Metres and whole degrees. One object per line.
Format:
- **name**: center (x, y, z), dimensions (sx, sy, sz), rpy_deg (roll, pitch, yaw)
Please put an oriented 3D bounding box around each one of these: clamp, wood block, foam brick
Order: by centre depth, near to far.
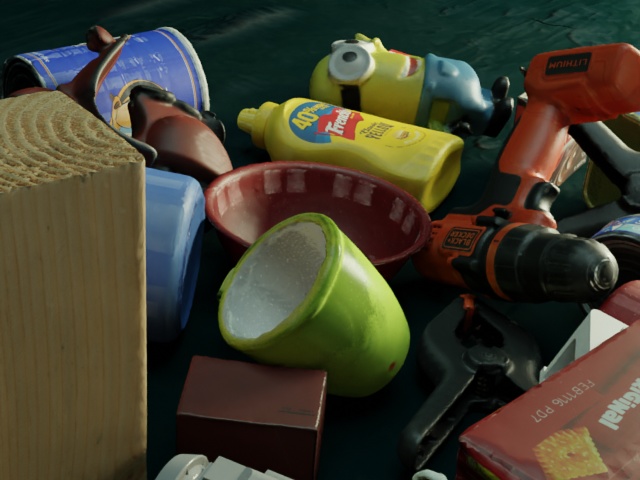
- **wood block**: center (-0.144, 0.044, 0.520), dimensions (0.090, 0.206, 0.090), rpy_deg (-18, 38, -34)
- **foam brick**: center (-0.037, 0.103, 0.588), dimensions (0.078, 0.051, 0.053), rpy_deg (7, 32, 4)
- **clamp**: center (0.091, 0.087, 0.646), dimensions (0.120, 0.039, 0.171), rpy_deg (4, 24, -14)
- **clamp**: center (0.226, -0.023, 0.791), dimensions (0.210, 0.036, 0.164), rpy_deg (22, 75, 16)

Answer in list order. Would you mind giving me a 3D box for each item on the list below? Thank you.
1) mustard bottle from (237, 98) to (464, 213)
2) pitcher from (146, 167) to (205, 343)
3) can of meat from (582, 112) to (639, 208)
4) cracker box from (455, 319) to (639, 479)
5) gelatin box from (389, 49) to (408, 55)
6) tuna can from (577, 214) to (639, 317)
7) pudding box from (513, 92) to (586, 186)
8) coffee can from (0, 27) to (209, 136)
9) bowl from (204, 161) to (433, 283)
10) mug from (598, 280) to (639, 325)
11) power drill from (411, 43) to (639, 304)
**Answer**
- **mustard bottle**: center (0.017, -0.078, 0.896), dimensions (0.192, 0.058, 0.096), rpy_deg (18, 34, 21)
- **pitcher**: center (-0.202, 0.006, 0.671), dimensions (0.243, 0.149, 0.145), rpy_deg (8, 12, 0)
- **can of meat**: center (0.267, -0.071, 0.877), dimensions (0.083, 0.102, 0.058), rpy_deg (-22, 40, -34)
- **cracker box**: center (0.107, 0.134, 0.396), dimensions (0.163, 0.214, 0.072), rpy_deg (-24, 42, -39)
- **gelatin box**: center (0.080, -0.156, 1.064), dimensions (0.073, 0.030, 0.089), rpy_deg (22, 35, 24)
- **tuna can**: center (0.213, 0.028, 0.716), dimensions (0.086, 0.086, 0.033), rpy_deg (27, 38, 32)
- **pudding box**: center (0.200, -0.093, 0.914), dimensions (0.039, 0.090, 0.113), rpy_deg (20, 34, 25)
- **coffee can**: center (-0.178, -0.114, 0.884), dimensions (0.140, 0.103, 0.103), rpy_deg (-19, 38, -35)
- **bowl**: center (-0.005, 0.001, 0.754), dimensions (0.162, 0.055, 0.162), rpy_deg (7, 27, -4)
- **mug**: center (0.201, 0.084, 0.633), dimensions (0.082, 0.093, 0.117), rpy_deg (27, 74, 41)
- **power drill**: center (0.157, -0.043, 0.719), dimensions (0.187, 0.057, 0.185), rpy_deg (-58, 28, -13)
